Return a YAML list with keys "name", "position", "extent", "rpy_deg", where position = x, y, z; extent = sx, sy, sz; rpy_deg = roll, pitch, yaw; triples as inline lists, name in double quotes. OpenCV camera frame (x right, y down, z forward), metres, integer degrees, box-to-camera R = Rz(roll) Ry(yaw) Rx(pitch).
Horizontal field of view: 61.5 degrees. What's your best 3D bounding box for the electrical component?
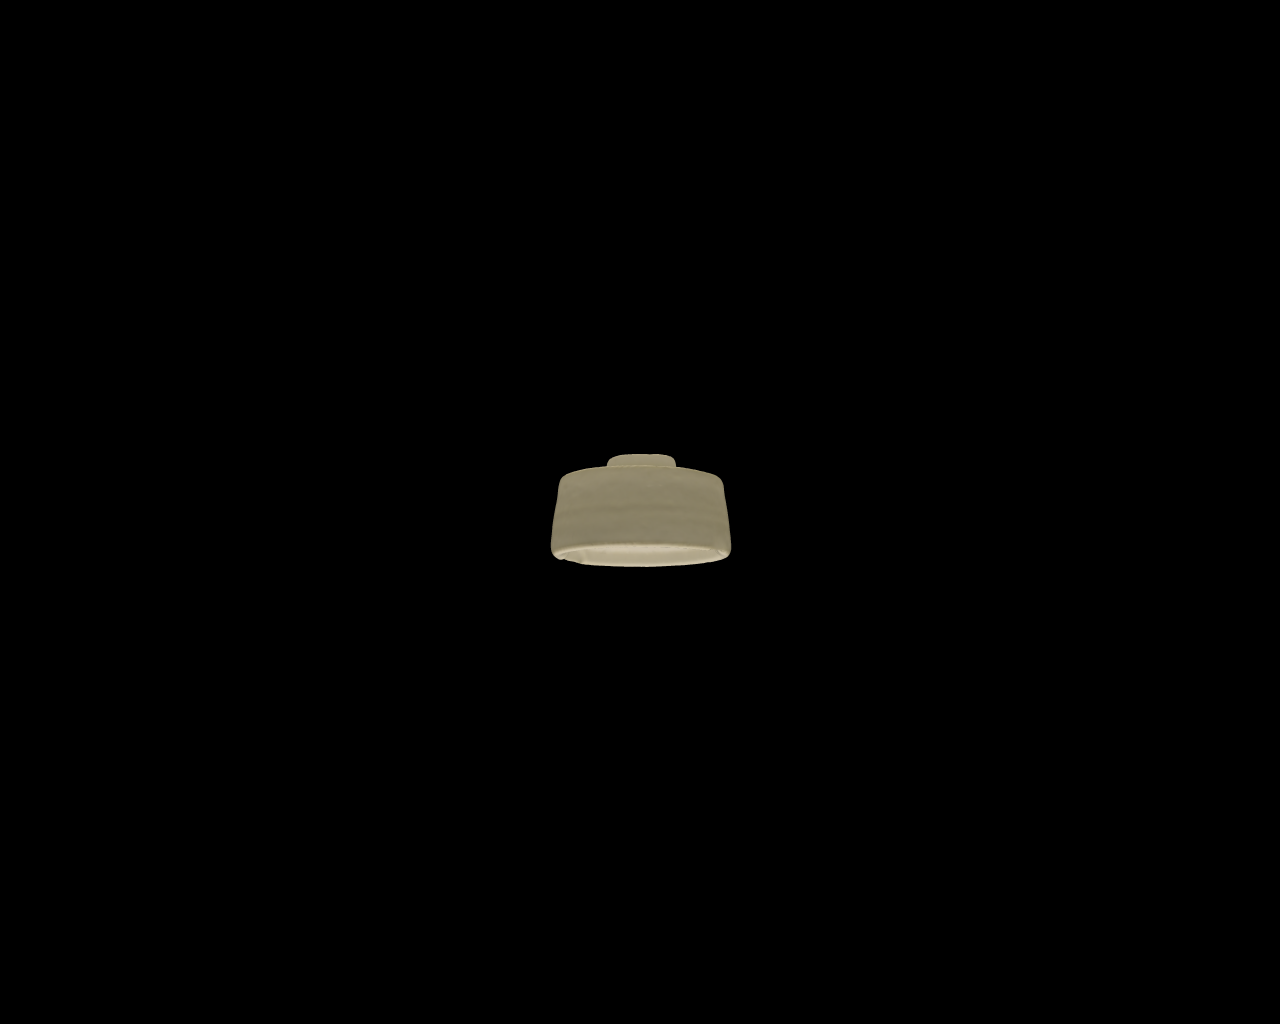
- name: "electrical component"
  position: [0.001, -0.003, 0.650]
  extent: [0.108, 0.060, 0.108]
  rpy_deg: [0, -9, 0]
